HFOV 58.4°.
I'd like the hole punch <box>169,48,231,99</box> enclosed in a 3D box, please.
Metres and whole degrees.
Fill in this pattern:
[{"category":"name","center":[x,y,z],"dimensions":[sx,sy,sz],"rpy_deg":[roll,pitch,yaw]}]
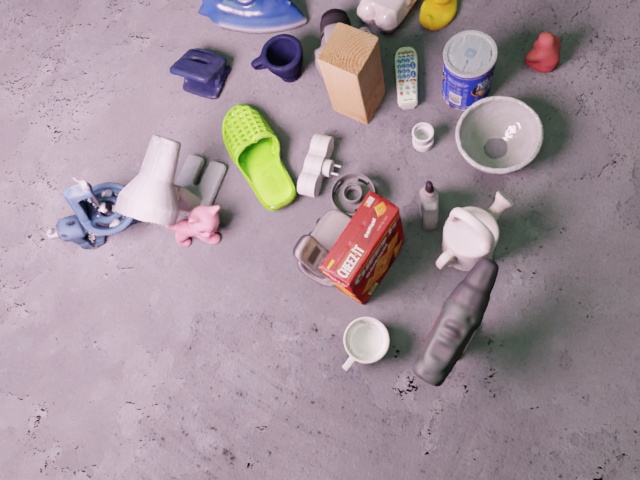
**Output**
[{"category":"hole punch","center":[-0.274,-0.392,1.308],"dimensions":[0.108,0.091,0.101],"rpy_deg":[19,79,15]}]

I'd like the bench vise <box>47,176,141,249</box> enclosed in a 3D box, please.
[{"category":"bench vise","center":[-0.478,-0.048,1.187],"dimensions":[0.207,0.220,0.121],"rpy_deg":[-39,72,-1]}]

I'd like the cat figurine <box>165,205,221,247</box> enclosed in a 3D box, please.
[{"category":"cat figurine","center":[-0.259,-0.034,1.197],"dimensions":[0.127,0.118,0.067],"rpy_deg":[-7,74,9]}]

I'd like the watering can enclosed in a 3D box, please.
[{"category":"watering can","center":[0.280,-0.017,1.054],"dimensions":[0.100,0.194,0.173],"rpy_deg":[23,80,15]}]

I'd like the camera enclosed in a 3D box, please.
[{"category":"camera","center":[0.053,-0.443,1.257],"dimensions":[0.143,0.101,0.137],"rpy_deg":[-8,74,8]}]

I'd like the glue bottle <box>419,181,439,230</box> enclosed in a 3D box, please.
[{"category":"glue bottle","center":[0.209,-0.076,1.093],"dimensions":[0.037,0.173,0.078],"rpy_deg":[-7,74,9]}]

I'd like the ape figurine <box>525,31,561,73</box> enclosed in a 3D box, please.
[{"category":"ape figurine","center":[0.461,-0.392,1.174],"dimensions":[0.077,0.092,0.076],"rpy_deg":[-20,73,5]}]

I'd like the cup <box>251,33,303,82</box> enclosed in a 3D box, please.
[{"category":"cup","center":[-0.088,-0.388,1.271],"dimensions":[0.117,0.095,0.091],"rpy_deg":[-19,73,5]}]

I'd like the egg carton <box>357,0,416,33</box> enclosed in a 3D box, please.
[{"category":"egg carton","center":[0.158,-0.540,1.280],"dimensions":[0.107,0.069,0.150],"rpy_deg":[31,83,16]}]

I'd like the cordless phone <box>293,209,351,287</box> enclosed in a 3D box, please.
[{"category":"cordless phone","center":[0.010,0.004,1.102],"dimensions":[0.094,0.185,0.148],"rpy_deg":[25,81,16]}]

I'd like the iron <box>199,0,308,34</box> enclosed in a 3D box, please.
[{"category":"iron","center":[-0.161,-0.560,1.305],"dimensions":[0.257,0.141,0.119],"rpy_deg":[14,78,14]}]

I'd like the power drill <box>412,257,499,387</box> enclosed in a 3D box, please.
[{"category":"power drill","center":[0.239,0.149,1.010],"dimensions":[0.075,0.209,0.230],"rpy_deg":[28,82,16]}]

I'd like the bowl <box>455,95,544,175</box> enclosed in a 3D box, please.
[{"category":"bowl","center":[0.355,-0.200,1.151],"dimensions":[0.167,0.075,0.167],"rpy_deg":[-3,75,10]}]

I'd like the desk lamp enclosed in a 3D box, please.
[{"category":"desk lamp","center":[-0.307,-0.113,1.176],"dimensions":[0.117,0.214,0.203],"rpy_deg":[18,79,15]}]

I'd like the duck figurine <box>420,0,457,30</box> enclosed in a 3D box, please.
[{"category":"duck figurine","center":[0.258,-0.520,1.247],"dimensions":[0.077,0.086,0.104],"rpy_deg":[33,83,17]}]
